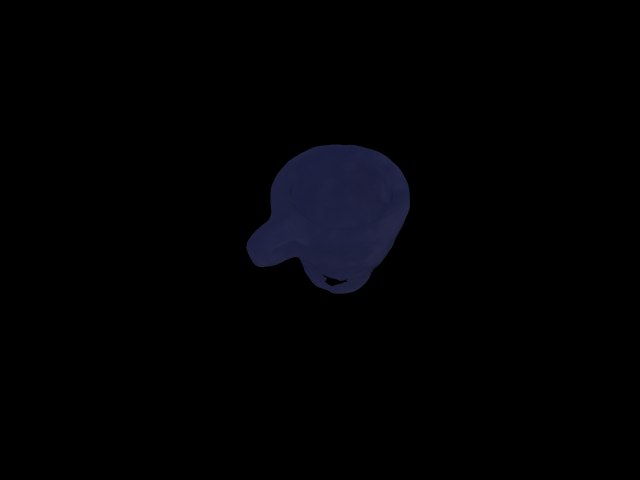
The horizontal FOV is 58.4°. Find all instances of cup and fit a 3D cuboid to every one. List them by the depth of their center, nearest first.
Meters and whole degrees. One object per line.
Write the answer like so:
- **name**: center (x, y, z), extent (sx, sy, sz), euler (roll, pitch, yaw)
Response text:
- **cup**: center (0.004, 0.001, 0.400), extent (0.118, 0.095, 0.091), euler (-33, 58, -23)
